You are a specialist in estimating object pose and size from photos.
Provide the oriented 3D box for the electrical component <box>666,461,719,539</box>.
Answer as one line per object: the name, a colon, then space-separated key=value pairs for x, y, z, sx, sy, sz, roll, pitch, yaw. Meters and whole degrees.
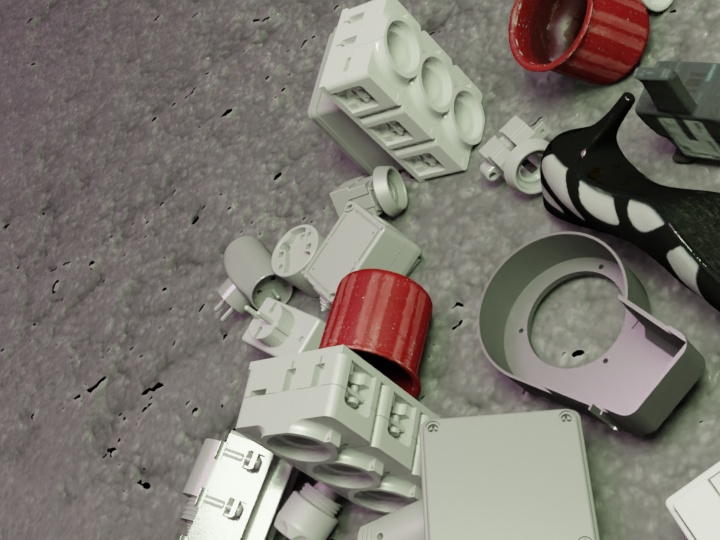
electrical component: x=0.225 y=0.149 z=0.621 sx=0.062 sy=0.061 sz=0.096 roll=-40 pitch=41 yaw=13

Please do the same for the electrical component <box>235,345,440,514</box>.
electrical component: x=-0.007 y=0.122 z=0.787 sx=0.089 sy=0.150 sz=0.061 roll=-13 pitch=51 yaw=36

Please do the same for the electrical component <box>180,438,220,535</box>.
electrical component: x=-0.130 y=0.192 z=0.931 sx=0.043 sy=0.043 sz=0.081 roll=1 pitch=62 yaw=43

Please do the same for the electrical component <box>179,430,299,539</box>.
electrical component: x=-0.099 y=0.196 z=0.868 sx=0.063 sy=0.078 sz=0.121 roll=18 pitch=70 yaw=8

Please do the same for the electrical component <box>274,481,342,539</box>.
electrical component: x=-0.035 y=0.187 z=0.847 sx=0.043 sy=0.043 sz=0.062 roll=26 pitch=78 yaw=49

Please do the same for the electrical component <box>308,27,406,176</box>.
electrical component: x=0.012 y=-0.162 z=1.019 sx=0.056 sy=0.109 sz=0.108 roll=-9 pitch=55 yaw=36

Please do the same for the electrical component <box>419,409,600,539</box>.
electrical component: x=0.097 y=0.153 z=0.710 sx=0.109 sy=0.056 sz=0.108 roll=-5 pitch=52 yaw=6

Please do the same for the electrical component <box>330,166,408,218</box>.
electrical component: x=0.010 y=-0.068 z=0.991 sx=0.055 sy=0.048 sz=0.066 roll=-17 pitch=12 yaw=26

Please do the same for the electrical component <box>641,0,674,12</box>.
electrical component: x=0.235 y=-0.246 z=0.930 sx=0.065 sy=0.044 sz=0.044 roll=21 pitch=76 yaw=54

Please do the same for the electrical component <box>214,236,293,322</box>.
electrical component: x=-0.111 y=0.016 z=1.046 sx=0.079 sy=0.044 sz=0.077 roll=-47 pitch=40 yaw=5

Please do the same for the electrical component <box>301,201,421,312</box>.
electrical component: x=0.000 y=0.000 z=0.948 sx=0.096 sy=0.061 sz=0.062 roll=-56 pitch=40 yaw=6

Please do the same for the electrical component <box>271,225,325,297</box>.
electrical component: x=-0.047 y=-0.007 z=1.002 sx=0.055 sy=0.047 sz=0.055 roll=-24 pitch=47 yaw=28

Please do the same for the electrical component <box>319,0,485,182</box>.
electrical component: x=0.043 y=-0.159 z=0.954 sx=0.062 sy=0.150 sz=0.089 roll=-10 pitch=54 yaw=39

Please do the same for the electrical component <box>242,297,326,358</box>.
electrical component: x=-0.072 y=0.053 z=0.958 sx=0.083 sy=0.076 sz=0.047 roll=19 pitch=75 yaw=48

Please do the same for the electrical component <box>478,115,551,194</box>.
electrical component: x=0.136 y=-0.093 z=0.901 sx=0.066 sy=0.048 sz=0.055 roll=-44 pitch=33 yaw=8

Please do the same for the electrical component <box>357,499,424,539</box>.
electrical component: x=0.031 y=0.196 z=0.779 sx=0.081 sy=0.043 sz=0.043 roll=-30 pitch=44 yaw=24
